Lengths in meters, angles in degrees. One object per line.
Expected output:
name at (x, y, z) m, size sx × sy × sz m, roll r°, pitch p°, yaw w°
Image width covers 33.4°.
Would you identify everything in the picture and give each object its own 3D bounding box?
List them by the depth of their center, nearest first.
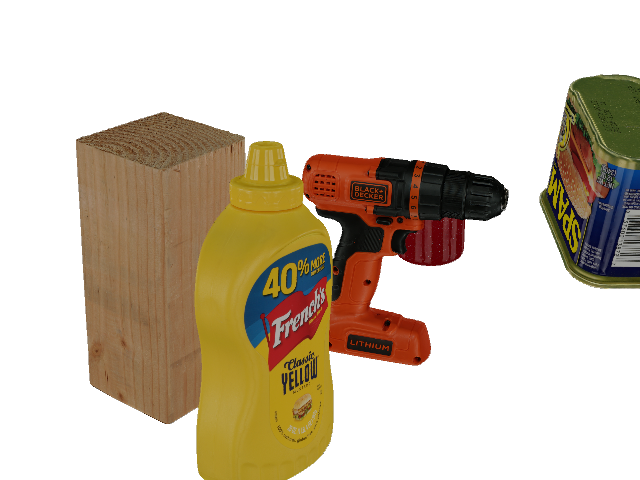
mustard bottle at (-0.030, 0.039, 0.607) m, size 0.058 × 0.192 × 0.096 m, roll 13°, pitch 21°, yaw 36°
can of meat at (0.168, -0.036, 0.612) m, size 0.057 × 0.084 × 0.102 m, roll 1°, pitch 37°, yaw -4°
wood block at (-0.118, 0.020, 0.807) m, size 0.090 × 0.206 × 0.090 m, roll 20°, pitch 30°, yaw 33°
power drill at (0.071, 0.016, 0.973) m, size 0.184 × 0.188 × 0.057 m, roll 9°, pitch 19°, yaw 15°
mug at (0.134, -0.027, 1.250) m, size 0.093 × 0.081 × 0.117 m, roll 18°, pitch 33°, yaw 35°
